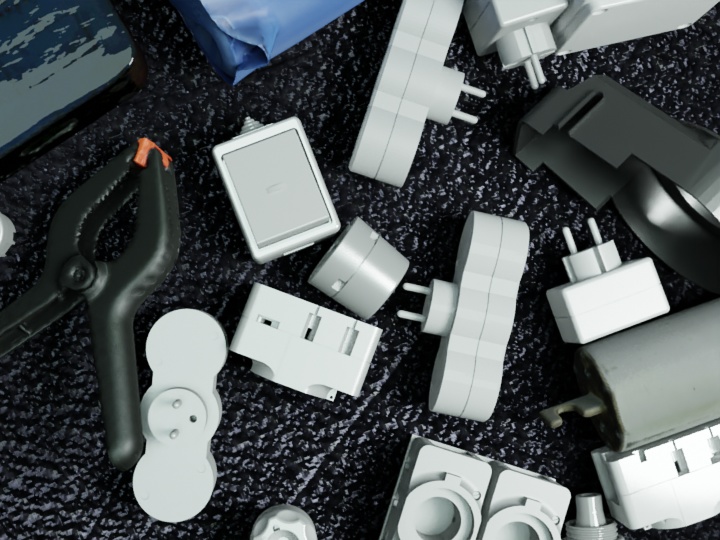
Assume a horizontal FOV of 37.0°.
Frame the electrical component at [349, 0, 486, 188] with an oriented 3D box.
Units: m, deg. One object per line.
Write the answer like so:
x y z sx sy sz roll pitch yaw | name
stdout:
0.048 -0.121 0.730 0.074 0.052 0.138 18 86 -3 | electrical component

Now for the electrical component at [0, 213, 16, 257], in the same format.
-0.250 -0.024 0.708 0.040 0.046 0.040 0 88 -4 | electrical component

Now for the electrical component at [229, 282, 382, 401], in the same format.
-0.038 0.050 0.718 0.089 0.050 0.055 21 86 -3 | electrical component

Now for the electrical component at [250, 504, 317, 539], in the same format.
-0.050 0.175 0.707 0.043 0.062 0.043 0 88 -4 | electrical component

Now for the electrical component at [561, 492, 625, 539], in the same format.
0.158 0.184 0.731 0.043 0.043 0.062 -5 87 -4 | electrical component

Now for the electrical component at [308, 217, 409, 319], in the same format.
0.000 0.000 0.722 0.047 0.055 0.055 37 86 -6 | electrical component

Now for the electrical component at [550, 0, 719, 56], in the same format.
0.183 -0.193 0.714 0.109 0.108 0.056 -13 86 -4 | electrical component

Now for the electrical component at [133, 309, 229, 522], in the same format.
-0.117 0.094 0.700 0.052 0.074 0.138 5 88 -4 | electrical component

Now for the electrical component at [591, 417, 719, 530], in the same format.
0.213 0.139 0.732 0.089 0.050 0.055 -19 91 -5 | electrical component

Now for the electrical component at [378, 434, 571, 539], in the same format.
0.060 0.217 0.714 0.105 0.060 0.186 18 87 -3 | electrical component

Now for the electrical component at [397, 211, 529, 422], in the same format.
0.063 0.027 0.725 0.074 0.052 0.138 12 87 -3 | electrical component

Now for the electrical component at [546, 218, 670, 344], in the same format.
0.162 0.003 0.736 0.066 0.047 0.076 -20 89 -4 | electrical component

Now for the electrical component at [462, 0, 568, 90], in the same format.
0.108 -0.158 0.720 0.047 0.083 0.075 -18 89 -4 | electrical component

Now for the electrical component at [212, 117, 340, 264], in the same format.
-0.058 -0.058 0.716 0.062 0.061 0.096 -21 89 -4 | electrical component
